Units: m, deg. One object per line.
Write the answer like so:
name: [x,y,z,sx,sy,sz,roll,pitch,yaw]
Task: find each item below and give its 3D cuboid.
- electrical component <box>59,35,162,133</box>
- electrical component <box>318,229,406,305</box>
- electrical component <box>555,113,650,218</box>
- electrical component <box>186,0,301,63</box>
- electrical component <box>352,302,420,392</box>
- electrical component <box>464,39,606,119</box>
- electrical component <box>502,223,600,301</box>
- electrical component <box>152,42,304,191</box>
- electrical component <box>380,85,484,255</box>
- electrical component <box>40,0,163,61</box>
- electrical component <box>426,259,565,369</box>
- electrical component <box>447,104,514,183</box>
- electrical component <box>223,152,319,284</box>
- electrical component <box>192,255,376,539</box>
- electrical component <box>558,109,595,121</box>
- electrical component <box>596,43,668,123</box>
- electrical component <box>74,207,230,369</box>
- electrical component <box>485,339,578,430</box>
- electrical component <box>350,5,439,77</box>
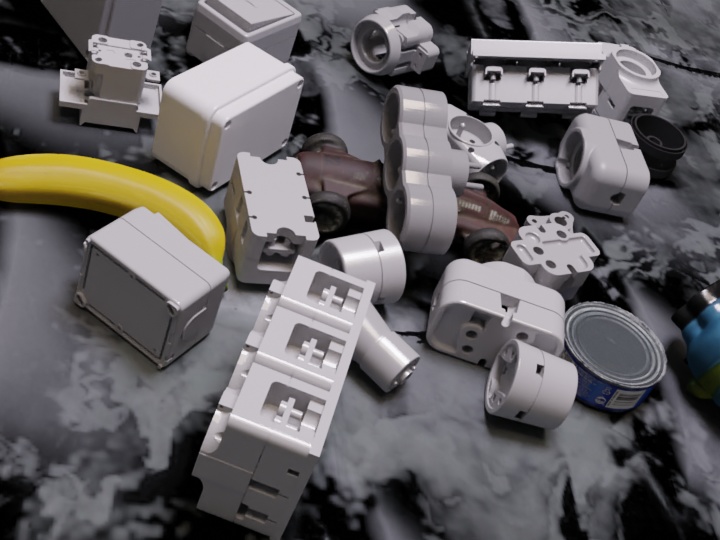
electrical component: [-0.194,-0.148,0.848,0.081,0.063,0.042,5,43,-20]
electrical component: [0.000,0.000,0.788,0.047,0.055,0.055,-8,50,-26]
electrical component: [0.221,-0.098,0.993,0.059,0.053,0.095,10,43,-15]
electrical component: [-0.099,-0.218,0.968,0.062,0.061,0.096,38,43,16]
electrical component: [0.009,0.053,0.747,0.065,0.044,0.044,43,44,15]
electrical component: [0.163,-0.180,1.019,0.121,0.078,0.063,2,85,0]
electrical component: [0.143,0.003,0.847,0.078,0.057,0.058,-8,49,-31]
electrical component: [-0.103,-0.122,0.851,0.057,0.078,0.113,33,42,16]
electrical component: [0.060,-0.075,0.825,0.074,0.052,0.138,6,62,-17]
electrical component: [-0.216,-0.246,0.908,0.056,0.108,0.108,-15,54,-39]
electrical component: [0.102,0.034,0.798,0.095,0.053,0.059,19,41,-5]
electrical component: [0.104,-0.111,0.960,0.079,0.044,0.077,-17,55,-37]
electrical component: [-0.068,-0.035,0.791,0.050,0.055,0.089,4,44,-21]
electrical component: [-0.048,0.073,0.660,0.062,0.089,0.150,22,41,-2]
electrical component: [0.212,-0.171,1.076,0.040,0.040,0.078,-7,50,-31]
electrical component: [0.274,-0.193,1.117,0.050,0.055,0.089,3,45,-22]
electrical component: [-0.140,0.005,0.711,0.096,0.061,0.061,36,42,14]
electrical component: [0.121,0.082,0.757,0.047,0.055,0.055,20,41,-10]
electrical component: [0.029,-0.218,1.030,0.057,0.058,0.078,-24,59,-43]
